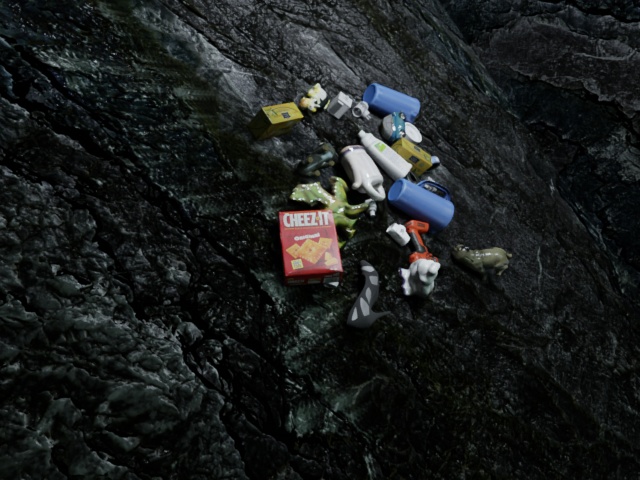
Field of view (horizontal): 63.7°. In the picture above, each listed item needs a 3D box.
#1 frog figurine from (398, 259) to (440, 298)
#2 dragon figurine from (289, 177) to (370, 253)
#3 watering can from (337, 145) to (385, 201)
[{"bbox_3d":[0.352,0.117,1.725,0.122,0.157,0.141,37,41,-18],"label":"frog figurine"},{"bbox_3d":[0.005,-0.083,1.641,0.244,0.119,0.418,35,44,10],"label":"dragon figurine"},{"bbox_3d":[0.142,-0.240,1.820,0.227,0.103,0.347,60,18,15],"label":"watering can"}]
